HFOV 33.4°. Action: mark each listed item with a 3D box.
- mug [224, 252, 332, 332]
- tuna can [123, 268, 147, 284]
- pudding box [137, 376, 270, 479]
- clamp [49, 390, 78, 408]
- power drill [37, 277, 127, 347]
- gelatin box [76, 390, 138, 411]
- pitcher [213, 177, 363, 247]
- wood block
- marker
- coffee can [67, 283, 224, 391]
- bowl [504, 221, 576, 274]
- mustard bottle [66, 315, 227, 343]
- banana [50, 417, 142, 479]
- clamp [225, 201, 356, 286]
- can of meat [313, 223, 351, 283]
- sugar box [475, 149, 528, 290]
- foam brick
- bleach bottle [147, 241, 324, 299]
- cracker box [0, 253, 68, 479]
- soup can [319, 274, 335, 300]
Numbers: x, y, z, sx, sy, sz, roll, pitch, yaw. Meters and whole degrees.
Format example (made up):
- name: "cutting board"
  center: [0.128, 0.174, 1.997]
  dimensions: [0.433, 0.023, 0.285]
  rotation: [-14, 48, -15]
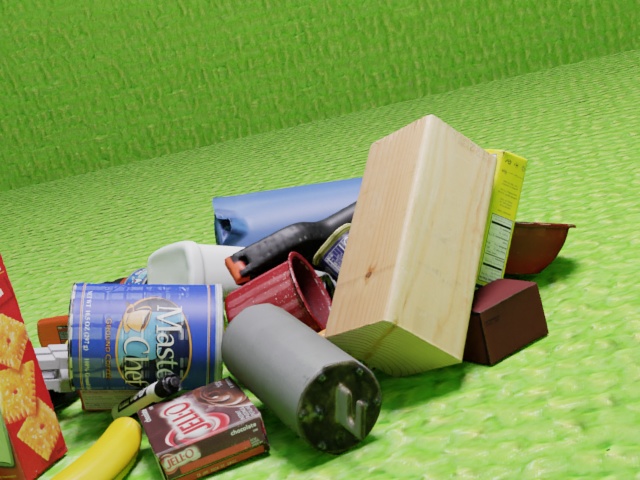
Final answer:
- name: "mug"
  center: [-0.034, 0.081, 1.032]
  dimensions: [0.081, 0.117, 0.093]
  rotation: [-29, -20, 13]
- name: "tuna can"
  center: [-0.196, 0.075, 1.270]
  dimensions: [0.034, 0.086, 0.085]
  rotation: [-2, 17, 39]
- name: "pudding box"
  center: [-0.100, 0.160, 0.899]
  dimensions: [0.090, 0.039, 0.114]
  rotation: [-19, 13, -14]
- name: "clamp"
  center: [-0.313, 0.167, 1.107]
  dimensions: [0.120, 0.039, 0.171]
  rotation: [0, 13, 19]
- name: "power drill"
  center: [-0.266, 0.091, 1.343]
  dimensions: [0.185, 0.057, 0.187]
  rotation: [-7, 15, 30]
- name: "gelatin box"
  center: [-0.190, 0.146, 1.085]
  dimensions: [0.089, 0.030, 0.073]
  rotation: [-7, 16, 28]
- name: "pitcher"
  center: [-0.011, -0.008, 1.367]
  dimensions: [0.243, 0.145, 0.149]
  rotation: [-11, 25, -1]
- name: "wood block"
  center: [0.083, 0.006, 0.953]
  dimensions: [0.091, 0.090, 0.206]
  rotation: [-23, 45, 50]
- name: "marker"
  center: [-0.159, 0.145, 0.978]
  dimensions: [0.020, 0.020, 0.121]
  rotation: [-25, -5, -40]
- name: "coffee can"
  center: [-0.163, 0.092, 1.012]
  dimensions: [0.140, 0.103, 0.103]
  rotation: [1, 11, -7]
- name: "bowl"
  center: [0.191, 0.006, 1.145]
  dimensions: [0.162, 0.055, 0.162]
  rotation: [3, 1, 0]
- name: "mustard bottle"
  center: [-0.204, 0.111, 1.180]
  dimensions: [0.192, 0.058, 0.096]
  rotation: [-7, 4, 28]
- name: "banana"
  center: [-0.194, 0.191, 0.878]
  dimensions: [0.070, 0.037, 0.197]
  rotation: [-6, 15, 29]
- name: "clamp"
  center: [-0.007, 0.001, 1.126]
  dimensions: [0.209, 0.036, 0.165]
  rotation: [-13, -26, -46]
- name: "can of meat"
  center: [0.052, 0.034, 1.102]
  dimensions: [0.057, 0.084, 0.102]
  rotation: [-49, -20, 10]
- name: "sugar box"
  center: [0.140, 0.000, 1.038]
  dimensions: [0.048, 0.176, 0.094]
  rotation: [15, -6, -37]
- name: "foam brick"
  center: [0.158, 0.073, 0.964]
  dimensions: [0.078, 0.053, 0.051]
  rotation: [-22, 14, -32]
- name: "bleach bottle"
  center: [-0.066, 0.039, 1.221]
  dimensions: [0.250, 0.068, 0.103]
  rotation: [0, -9, -38]
- name: "cracker box"
  center: [-0.338, 0.114, 0.964]
  dimensions: [0.164, 0.214, 0.072]
  rotation: [-8, 15, 26]
- name: "soup can"
  center: [-0.034, 0.079, 1.114]
  dimensions: [0.102, 0.068, 0.068]
  rotation: [-13, 13, 10]
